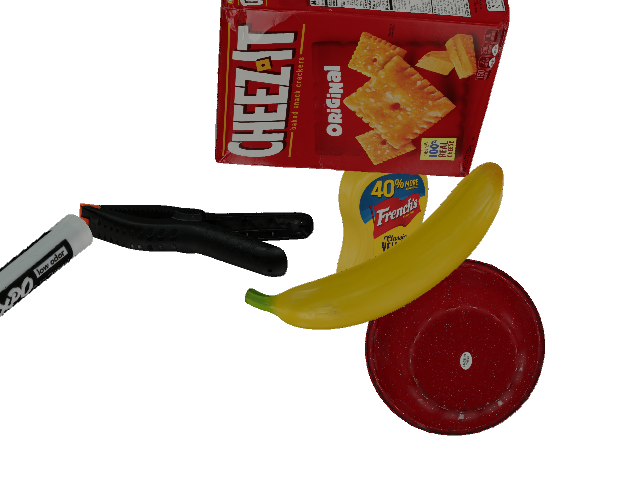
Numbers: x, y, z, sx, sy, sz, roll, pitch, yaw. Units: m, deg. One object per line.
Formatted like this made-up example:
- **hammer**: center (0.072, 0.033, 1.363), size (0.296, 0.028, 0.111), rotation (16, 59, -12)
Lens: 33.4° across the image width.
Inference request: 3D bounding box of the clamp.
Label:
- **clamp**: center (-0.112, -0.006, 0.936), size (0.210, 0.036, 0.164), rotation (5, 12, 0)

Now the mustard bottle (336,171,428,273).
- **mustard bottle**: center (0.064, -0.033, 1.076), size (0.096, 0.192, 0.058), rotation (-8, 17, -28)

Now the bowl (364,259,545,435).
- **bowl**: center (0.121, 0.098, 0.928), size (0.162, 0.162, 0.055), rotation (0, 6, -1)

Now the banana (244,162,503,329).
- **banana**: center (0.050, 0.009, 0.694), size (0.197, 0.070, 0.037), rotation (-27, -34, -12)

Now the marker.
- **marker**: center (-0.155, 0.027, 0.505), size (0.020, 0.020, 0.121), rotation (0, 33, 40)

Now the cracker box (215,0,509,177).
- **cracker box**: center (0.026, -0.131, 0.839), size (0.213, 0.072, 0.164), rotation (2, -41, -5)
